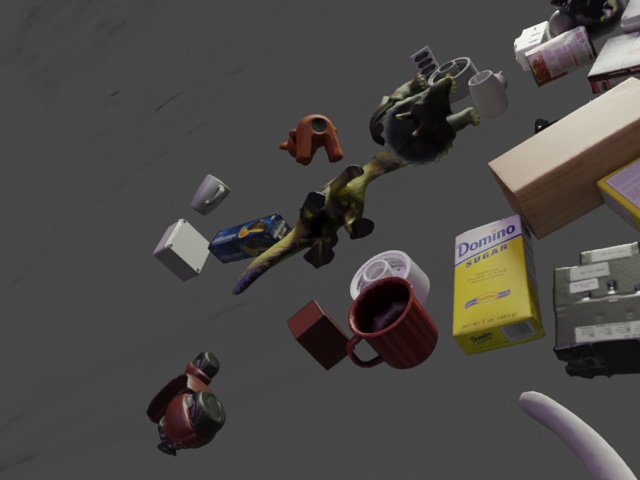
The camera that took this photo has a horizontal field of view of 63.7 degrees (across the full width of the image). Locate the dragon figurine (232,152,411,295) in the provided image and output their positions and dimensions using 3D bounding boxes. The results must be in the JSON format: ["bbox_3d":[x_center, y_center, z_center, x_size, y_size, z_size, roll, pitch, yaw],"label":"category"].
[{"bbox_3d":[0.003,-0.051,1.007,0.409,0.121,0.245,-33,11,7],"label":"dragon figurine"}]

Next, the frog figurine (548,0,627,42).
[{"bbox_3d":[0.494,-0.420,0.964,0.136,0.123,0.160,-41,-10,16],"label":"frog figurine"}]

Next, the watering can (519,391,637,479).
[{"bbox_3d":[0.251,0.209,0.284,0.347,0.102,0.228,0,47,49],"label":"watering can"}]
